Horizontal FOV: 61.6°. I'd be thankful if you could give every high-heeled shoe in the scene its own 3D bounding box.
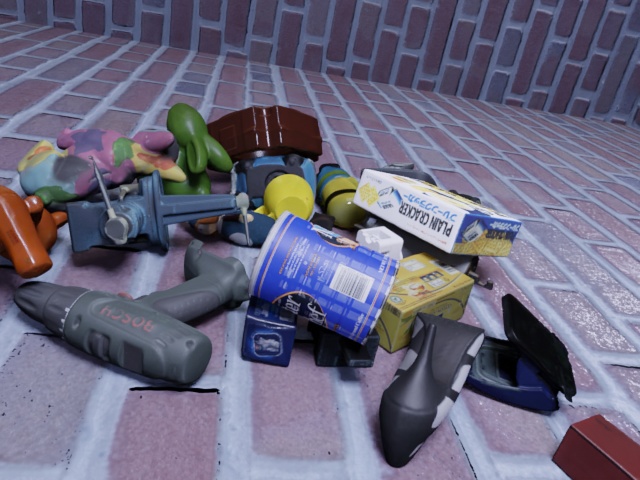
[{"bbox_3d":[0.127,0.161,0.611,0.086,0.145,0.248,14,-2,24],"label":"high-heeled shoe"}]

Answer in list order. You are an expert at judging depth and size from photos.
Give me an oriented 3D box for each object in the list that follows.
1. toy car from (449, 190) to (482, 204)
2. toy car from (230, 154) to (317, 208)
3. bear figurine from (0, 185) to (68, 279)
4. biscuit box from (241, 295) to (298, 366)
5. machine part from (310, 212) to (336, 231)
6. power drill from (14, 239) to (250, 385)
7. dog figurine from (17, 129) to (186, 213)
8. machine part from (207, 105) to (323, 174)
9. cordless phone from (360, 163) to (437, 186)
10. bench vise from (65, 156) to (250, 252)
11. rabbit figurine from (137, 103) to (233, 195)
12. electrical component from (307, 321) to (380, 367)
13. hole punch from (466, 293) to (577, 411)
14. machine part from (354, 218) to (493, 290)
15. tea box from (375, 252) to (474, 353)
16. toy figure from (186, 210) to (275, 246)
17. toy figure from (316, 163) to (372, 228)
[{"bbox_3d":[0.263,-0.060,1.112,0.202,0.056,0.074,-17,31,-41],"label":"toy car"},{"bbox_3d":[-0.088,-0.104,1.021,0.162,0.109,0.103,-2,2,-2],"label":"toy car"},{"bbox_3d":[-0.372,0.008,0.649,0.120,0.132,0.196,-19,-10,-13],"label":"bear figurine"},{"bbox_3d":[-0.057,0.073,0.691,0.059,0.062,0.203,11,26,-4],"label":"biscuit box"},{"bbox_3d":[-0.002,-0.003,0.904,0.084,0.039,0.139,3,27,1],"label":"machine part"},{"bbox_3d":[-0.197,0.067,0.629,0.232,0.085,0.207,22,23,22],"label":"power drill"},{"bbox_3d":[-0.328,-0.117,0.848,0.219,0.108,0.191,0,33,16],"label":"dog figurine"},{"bbox_3d":[-0.114,-0.192,1.062,0.201,0.087,0.201,-12,-9,34],"label":"machine part"},{"bbox_3d":[0.177,-0.122,1.087,0.147,0.088,0.184,6,24,30],"label":"cordless phone"},{"bbox_3d":[-0.218,-0.041,0.756,0.241,0.128,0.224,-7,0,-13],"label":"bench vise"},{"bbox_3d":[-0.241,-0.151,0.952,0.159,0.170,0.121,28,30,33],"label":"rabbit figurine"},{"bbox_3d":[0.032,0.123,0.641,0.075,0.047,0.119,3,27,-18],"label":"electrical component"},{"bbox_3d":[0.242,0.147,0.660,0.116,0.092,0.142,41,24,-2],"label":"hole punch"},{"bbox_3d":[0.162,0.026,0.867,0.243,0.079,0.079,24,28,24],"label":"machine part"},{"bbox_3d":[0.124,0.080,0.745,0.169,0.068,0.098,-14,35,-40],"label":"tea box"},{"bbox_3d":[-0.150,-0.028,0.862,0.154,0.064,0.058,11,35,-5],"label":"toy figure"},{"bbox_3d":[0.036,-0.086,1.043,0.089,0.082,0.180,-18,41,-14],"label":"toy figure"}]
